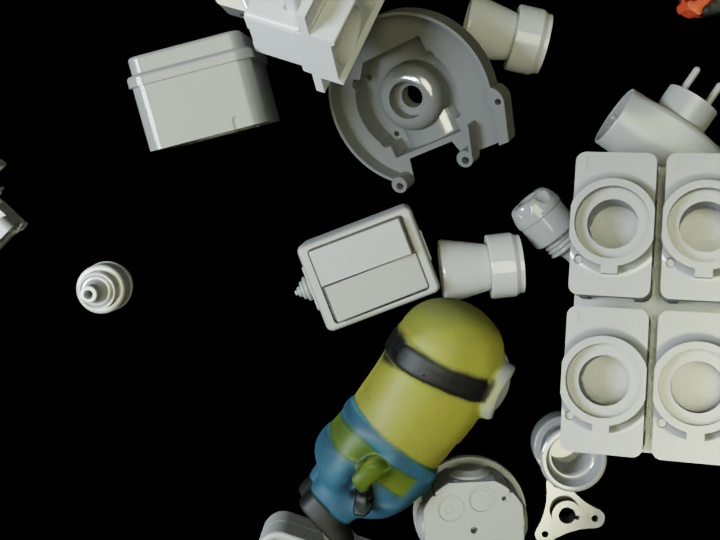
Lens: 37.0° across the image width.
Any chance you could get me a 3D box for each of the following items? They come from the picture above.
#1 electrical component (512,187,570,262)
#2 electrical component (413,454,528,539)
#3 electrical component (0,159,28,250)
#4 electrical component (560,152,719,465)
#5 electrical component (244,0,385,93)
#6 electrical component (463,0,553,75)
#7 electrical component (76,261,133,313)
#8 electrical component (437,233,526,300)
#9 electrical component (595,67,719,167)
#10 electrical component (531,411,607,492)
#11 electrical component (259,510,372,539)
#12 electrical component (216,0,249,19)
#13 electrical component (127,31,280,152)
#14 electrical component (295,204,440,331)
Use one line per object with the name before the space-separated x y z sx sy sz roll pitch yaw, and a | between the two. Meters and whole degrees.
electrical component | 0.134 -0.025 0.738 0.035 0.035 0.061 -40 96 5
electrical component | 0.078 0.173 0.749 0.080 0.051 0.080 0 95 1
electrical component | -0.270 -0.037 0.743 0.064 0.042 0.081 44 95 -6
electrical component | 0.185 0.023 0.673 0.105 0.060 0.186 3 86 17
electrical component | -0.017 -0.181 0.646 0.063 0.078 0.121 20 72 14
electrical component | 0.097 -0.157 0.721 0.055 0.045 0.045 13 96 0
electrical component | -0.177 0.013 0.735 0.035 0.061 0.035 0 96 1
electrical component | 0.083 -0.002 0.736 0.055 0.045 0.045 -6 95 2
electrical component | 0.213 -0.098 0.724 0.077 0.043 0.079 34 95 -2
electrical component | 0.143 0.123 0.741 0.045 0.055 0.045 0 95 1
electrical component | -0.027 0.209 0.751 0.095 0.059 0.053 19 96 0
electrical component | -0.046 -0.187 0.716 0.089 0.055 0.050 15 96 0
electrical component | -0.099 -0.115 0.696 0.078 0.113 0.057 -14 98 3
electrical component | 0.000 0.000 0.730 0.096 0.061 0.061 -21 95 3
